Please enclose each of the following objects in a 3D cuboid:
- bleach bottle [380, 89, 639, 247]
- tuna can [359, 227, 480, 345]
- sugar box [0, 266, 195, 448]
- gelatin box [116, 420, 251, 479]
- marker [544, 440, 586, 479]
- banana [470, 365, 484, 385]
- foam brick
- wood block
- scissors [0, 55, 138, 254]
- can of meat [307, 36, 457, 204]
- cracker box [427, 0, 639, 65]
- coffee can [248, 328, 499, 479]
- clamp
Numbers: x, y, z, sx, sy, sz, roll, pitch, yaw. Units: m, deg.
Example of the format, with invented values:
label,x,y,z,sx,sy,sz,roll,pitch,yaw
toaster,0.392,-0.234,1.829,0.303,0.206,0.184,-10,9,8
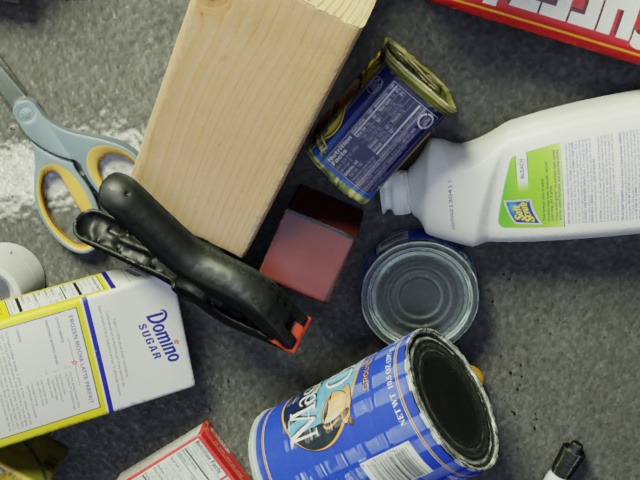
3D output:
label,x,y,z,sx,sy,sz,roll,pitch,yaw
bleach bottle,0.165,-0.051,0.713,0.251,0.068,0.102,-5,104,7
tuna can,0.070,0.036,0.755,0.086,0.033,0.086,1,106,3
sugar box,-0.182,0.081,0.741,0.176,0.048,0.093,-16,112,-21
gelatin box,-0.101,0.190,0.809,0.089,0.030,0.073,-33,100,11
marker,0.166,0.203,0.803,0.020,0.020,0.121,24,105,-4
banana,0.088,0.188,0.797,0.069,0.037,0.198,-7,107,-13
foam brick,-0.005,0.001,0.728,0.051,0.078,0.053,23,105,0
wood block,-0.042,-0.096,0.648,0.091,0.090,0.206,27,137,-3
scissors,-0.183,-0.088,0.745,0.096,0.016,0.202,-17,104,6
can of meat,0.038,-0.078,0.692,0.057,0.102,0.084,39,106,-9
cracker box,0.170,-0.230,0.658,0.164,0.072,0.214,17,106,-1
coffee can,0.036,0.136,0.732,0.140,0.102,0.103,-32,102,27
clamp,-0.087,0.019,0.697,0.171,0.120,0.039,39,74,-19
